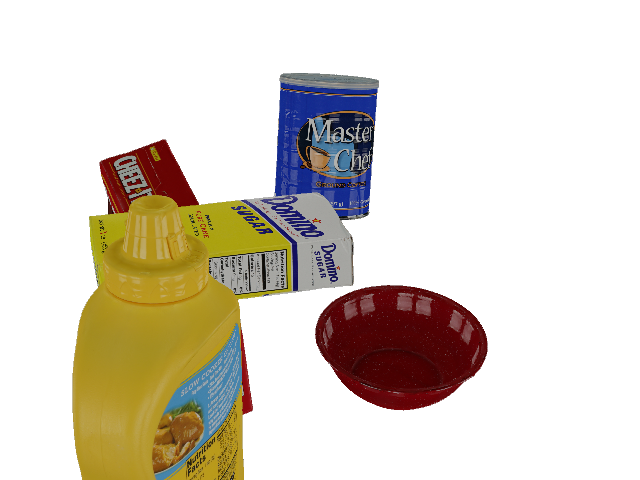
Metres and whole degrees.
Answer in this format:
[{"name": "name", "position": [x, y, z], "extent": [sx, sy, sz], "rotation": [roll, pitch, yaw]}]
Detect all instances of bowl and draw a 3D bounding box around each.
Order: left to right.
[{"name": "bowl", "position": [0.074, 0.110, 1.010], "extent": [0.162, 0.055, 0.162], "rotation": [2, 34, -2]}]

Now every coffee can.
[{"name": "coffee can", "position": [0.005, -0.100, 1.113], "extent": [0.103, 0.140, 0.103], "rotation": [3, 13, -1]}]

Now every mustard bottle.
[{"name": "mustard bottle", "position": [-0.065, 0.072, 0.445], "extent": [0.058, 0.192, 0.096], "rotation": [12, 28, 19]}]

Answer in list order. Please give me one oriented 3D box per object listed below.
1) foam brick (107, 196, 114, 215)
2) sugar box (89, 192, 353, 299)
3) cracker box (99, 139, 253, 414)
[{"name": "foam brick", "position": [-0.185, -0.019, 1.134], "extent": [0.078, 0.051, 0.053], "rotation": [-3, 24, -16]}, {"name": "sugar box", "position": [-0.072, 0.006, 0.761], "extent": [0.176, 0.048, 0.093], "rotation": [-9, 25, -12]}, {"name": "cracker box", "position": [-0.129, 0.045, 0.954], "extent": [0.072, 0.214, 0.164], "rotation": [-20, 50, -15]}]
